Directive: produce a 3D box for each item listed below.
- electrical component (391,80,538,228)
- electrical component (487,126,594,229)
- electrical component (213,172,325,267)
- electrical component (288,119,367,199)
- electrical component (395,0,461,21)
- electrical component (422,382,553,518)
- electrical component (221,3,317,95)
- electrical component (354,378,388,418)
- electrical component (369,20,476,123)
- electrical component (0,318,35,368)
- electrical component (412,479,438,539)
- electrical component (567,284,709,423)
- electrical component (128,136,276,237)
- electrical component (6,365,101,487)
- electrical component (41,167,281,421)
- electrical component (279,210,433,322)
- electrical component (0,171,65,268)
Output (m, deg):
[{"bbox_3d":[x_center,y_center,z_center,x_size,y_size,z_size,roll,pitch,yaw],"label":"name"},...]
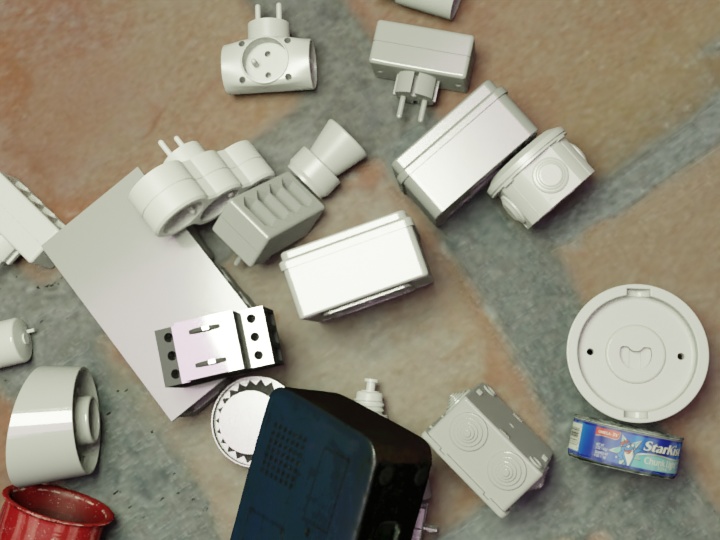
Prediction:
[{"bbox_3d":[0.085,-0.095,0.889,0.113,0.078,0.057,-41,83,1],"label":"electrical component"},{"bbox_3d":[0.148,-0.075,0.879,0.080,0.080,0.051,-41,85,1],"label":"electrical component"},{"bbox_3d":[-0.084,-0.032,0.909,0.047,0.083,0.075,44,128,10],"label":"electrical component"},{"bbox_3d":[-0.028,-0.094,0.919,0.045,0.045,0.055,44,91,10],"label":"electrical component"},{"bbox_3d":[0.047,-0.248,0.928,0.081,0.043,0.043,19,86,9],"label":"electrical component"},{"bbox_3d":[0.104,0.138,0.850,0.099,0.100,0.048,45,103,10],"label":"electrical component"},{"bbox_3d":[-0.079,-0.194,0.937,0.077,0.044,0.079,-3,83,7],"label":"electrical component"},{"bbox_3d":[0.005,0.129,0.891,0.040,0.040,0.078,6,84,8],"label":"electrical component"},{"bbox_3d":[0.050,-0.164,0.916,0.083,0.047,0.075,12,85,9],"label":"electrical component"},{"bbox_3d":[-0.324,0.068,0.939,0.078,0.040,0.040,-13,82,5],"label":"electrical component"},{"bbox_3d":[0.032,0.195,0.878,0.066,0.048,0.055,10,92,8],"label":"electrical component"},{"bbox_3d":[0.218,0.069,0.861,0.108,0.060,0.108,-1,80,7],"label":"electrical component"},{"bbox_3d":[-0.138,-0.081,0.892,0.073,0.138,0.052,51,127,10],"label":"electrical component"},{"bbox_3d":[-0.253,0.128,0.895,0.064,0.099,0.099,-5,83,0],"label":"electrical component"},{"bbox_3d":[-0.166,0.021,0.914,0.105,0.060,0.186,-39,81,1],"label":"electrical component"},{"bbox_3d":[0.000,0.000,0.873,0.109,0.109,0.056,-19,84,4],"label":"electrical component"},{"bbox_3d":[-0.308,-0.030,0.944,0.083,0.047,0.075,43,90,10],"label":"electrical component"}]
